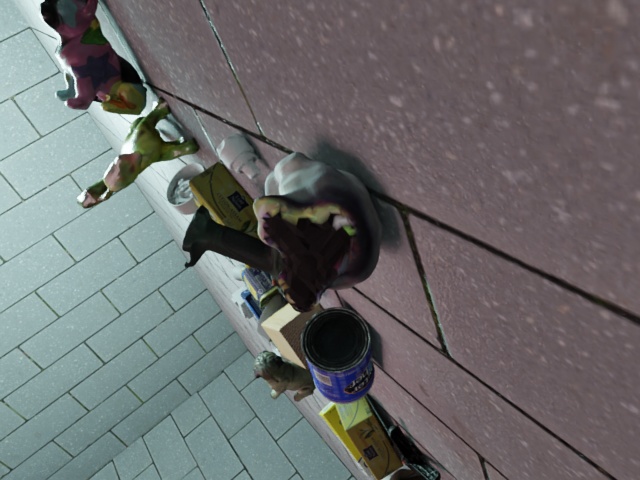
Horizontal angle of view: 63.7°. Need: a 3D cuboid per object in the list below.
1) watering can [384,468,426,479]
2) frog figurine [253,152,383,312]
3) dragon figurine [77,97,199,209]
[{"bbox_3d":[0.207,0.583,1.130,0.351,0.105,0.220,32,152,52],"label":"watering can"},{"bbox_3d":[0.002,-0.026,0.519,0.136,0.121,0.162,49,-159,-15],"label":"frog figurine"},{"bbox_3d":[-0.379,-0.157,1.009,0.121,0.245,0.411,54,162,-20],"label":"dragon figurine"}]
